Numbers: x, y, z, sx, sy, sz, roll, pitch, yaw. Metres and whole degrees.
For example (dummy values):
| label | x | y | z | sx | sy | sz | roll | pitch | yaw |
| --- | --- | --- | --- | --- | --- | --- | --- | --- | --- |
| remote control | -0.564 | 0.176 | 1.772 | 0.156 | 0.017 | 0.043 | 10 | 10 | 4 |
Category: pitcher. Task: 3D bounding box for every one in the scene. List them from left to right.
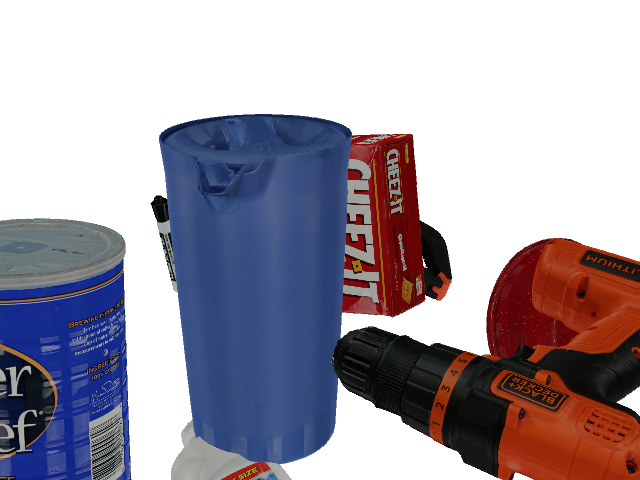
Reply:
| label | x | y | z | sx | sy | sz | roll | pitch | yaw |
| --- | --- | --- | --- | --- | --- | --- | --- | --- | --- |
| pitcher | -0.040 | 0.030 | 0.783 | 0.149 | 0.243 | 0.145 | -11 | 22 | -28 |

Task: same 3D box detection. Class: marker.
| label | x | y | z | sx | sy | sz | roll | pitch | yaw |
| --- | --- | --- | --- | --- | --- | --- | --- | --- | --- |
| marker | -0.170 | 0.004 | 1.202 | 0.020 | 0.121 | 0.020 | -8 | 30 | 4 |

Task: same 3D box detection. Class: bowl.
| label | x | y | z | sx | sy | sz | roll | pitch | yaw |
| --- | --- | --- | --- | --- | --- | --- | --- | --- | --- |
| bowl | 0.236 | 0.079 | 0.995 | 0.161 | 0.162 | 0.055 | 0 | 1 | -27 |

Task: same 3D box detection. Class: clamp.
| label | x | y | z | sx | sy | sz | roll | pitch | yaw |
| --- | --- | --- | --- | --- | --- | --- | --- | --- | --- |
| clamp | 0.073 | -0.010 | 1.241 | 0.164 | 0.210 | 0.036 | -13 | -39 | -27 |

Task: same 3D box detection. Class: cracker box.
| label | x | y | z | sx | sy | sz | roll | pitch | yaw |
| --- | --- | --- | --- | --- | --- | --- | --- | --- | --- |
| cracker box | -0.012 | -0.018 | 1.037 | 0.214 | 0.164 | 0.071 | 3 | 16 | 35 |

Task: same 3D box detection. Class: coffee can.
| label | x | y | z | sx | sy | sz | roll | pitch | yaw |
| --- | --- | --- | --- | --- | --- | --- | --- | --- | --- |
| coffee can | -0.150 | 0.069 | 0.550 | 0.103 | 0.140 | 0.103 | 1 | 16 | 0 |

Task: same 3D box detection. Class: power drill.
| label | x | y | z | sx | sy | sz | roll | pitch | yaw |
| --- | --- | --- | --- | --- | --- | --- | --- | --- | --- |
| power drill | 0.124 | 0.065 | 0.622 | 0.185 | 0.057 | 0.187 | 21 | 36 | 28 |

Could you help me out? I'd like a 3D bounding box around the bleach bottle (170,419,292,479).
| label | x | y | z | sx | sy | sz | roll | pitch | yaw |
| --- | --- | --- | --- | --- | --- | --- | --- | --- | --- |
| bleach bottle | -0.050 | 0.208 | 0.722 | 0.102 | 0.068 | 0.251 | -16 | 34 | -19 |
